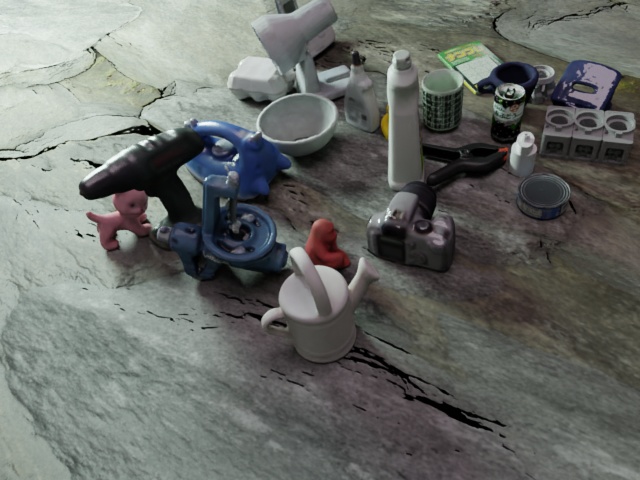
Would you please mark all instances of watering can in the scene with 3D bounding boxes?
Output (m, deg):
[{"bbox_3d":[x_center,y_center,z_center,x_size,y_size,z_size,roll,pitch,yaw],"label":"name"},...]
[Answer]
[{"bbox_3d":[-0.001,0.080,0.817,0.100,0.194,0.173,34,62,33],"label":"watering can"}]

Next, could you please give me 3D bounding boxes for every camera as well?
[{"bbox_3d":[0.162,-0.037,0.953,0.142,0.101,0.137,14,53,22],"label":"camera"}]

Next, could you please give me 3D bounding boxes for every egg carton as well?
[{"bbox_3d":[-0.133,-0.368,1.318,0.150,0.069,0.107,11,52,20],"label":"egg carton"}]

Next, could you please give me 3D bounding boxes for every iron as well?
[{"bbox_3d":[-0.191,-0.179,1.115,0.257,0.142,0.119,19,55,25],"label":"iron"}]

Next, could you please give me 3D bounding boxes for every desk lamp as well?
[{"bbox_3d":[-0.030,-0.405,1.235,0.203,0.214,0.117,-22,49,-9],"label":"desk lamp"}]

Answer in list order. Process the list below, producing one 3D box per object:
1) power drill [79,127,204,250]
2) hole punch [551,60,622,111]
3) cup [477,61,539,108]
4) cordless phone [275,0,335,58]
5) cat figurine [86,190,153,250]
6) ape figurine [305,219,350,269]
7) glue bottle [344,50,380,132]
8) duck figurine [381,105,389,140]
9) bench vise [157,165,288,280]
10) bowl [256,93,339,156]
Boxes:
[{"bbox_3d":[-0.286,-0.085,1.004,0.075,0.209,0.230,27,58,29],"label":"power drill"},{"bbox_3d":[0.514,-0.283,1.112,0.108,0.091,0.101,27,59,29],"label":"hole punch"},{"bbox_3d":[0.370,-0.290,1.141,0.117,0.095,0.091,-11,48,1],"label":"cup"},{"bbox_3d":[-0.043,-0.532,1.368,0.093,0.185,0.148,28,59,30],"label":"cordless phone"},{"bbox_3d":[-0.365,-0.058,1.056,0.128,0.118,0.067,-26,50,-13],"label":"cat figurine"},{"bbox_3d":[0.009,0.003,0.951,0.076,0.092,0.078,-3,49,8],"label":"ape figurine"},{"bbox_3d":[0.080,-0.301,1.151,0.078,0.173,0.037,32,61,32],"label":"glue bottle"},{"bbox_3d":[0.160,-0.258,1.158,0.077,0.086,0.104,1,49,12],"label":"duck figurine"},{"bbox_3d":[-0.168,-0.016,0.915,0.207,0.220,0.121,-13,48,-1],"label":"bench vise"},{"bbox_3d":[-0.041,-0.223,1.171,0.167,0.075,0.167,-5,48,6],"label":"bowl"}]
